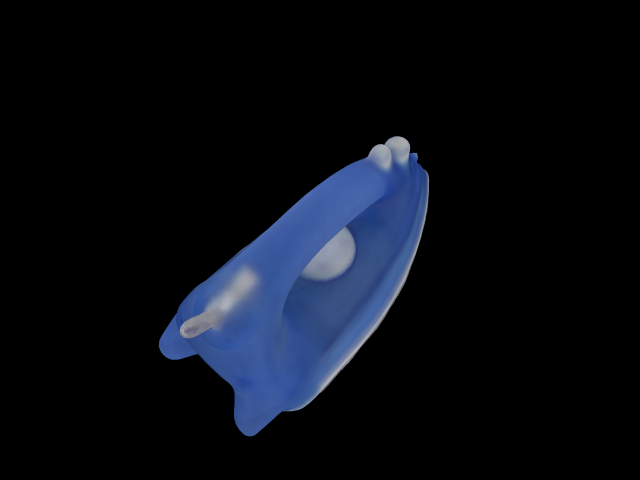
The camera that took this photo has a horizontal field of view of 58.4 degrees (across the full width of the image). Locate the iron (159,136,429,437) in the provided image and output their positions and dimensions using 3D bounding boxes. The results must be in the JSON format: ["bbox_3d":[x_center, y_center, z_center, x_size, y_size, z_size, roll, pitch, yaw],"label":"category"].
[{"bbox_3d":[0.004,0.001,0.400,0.118,0.141,0.259,38,70,16],"label":"iron"}]
